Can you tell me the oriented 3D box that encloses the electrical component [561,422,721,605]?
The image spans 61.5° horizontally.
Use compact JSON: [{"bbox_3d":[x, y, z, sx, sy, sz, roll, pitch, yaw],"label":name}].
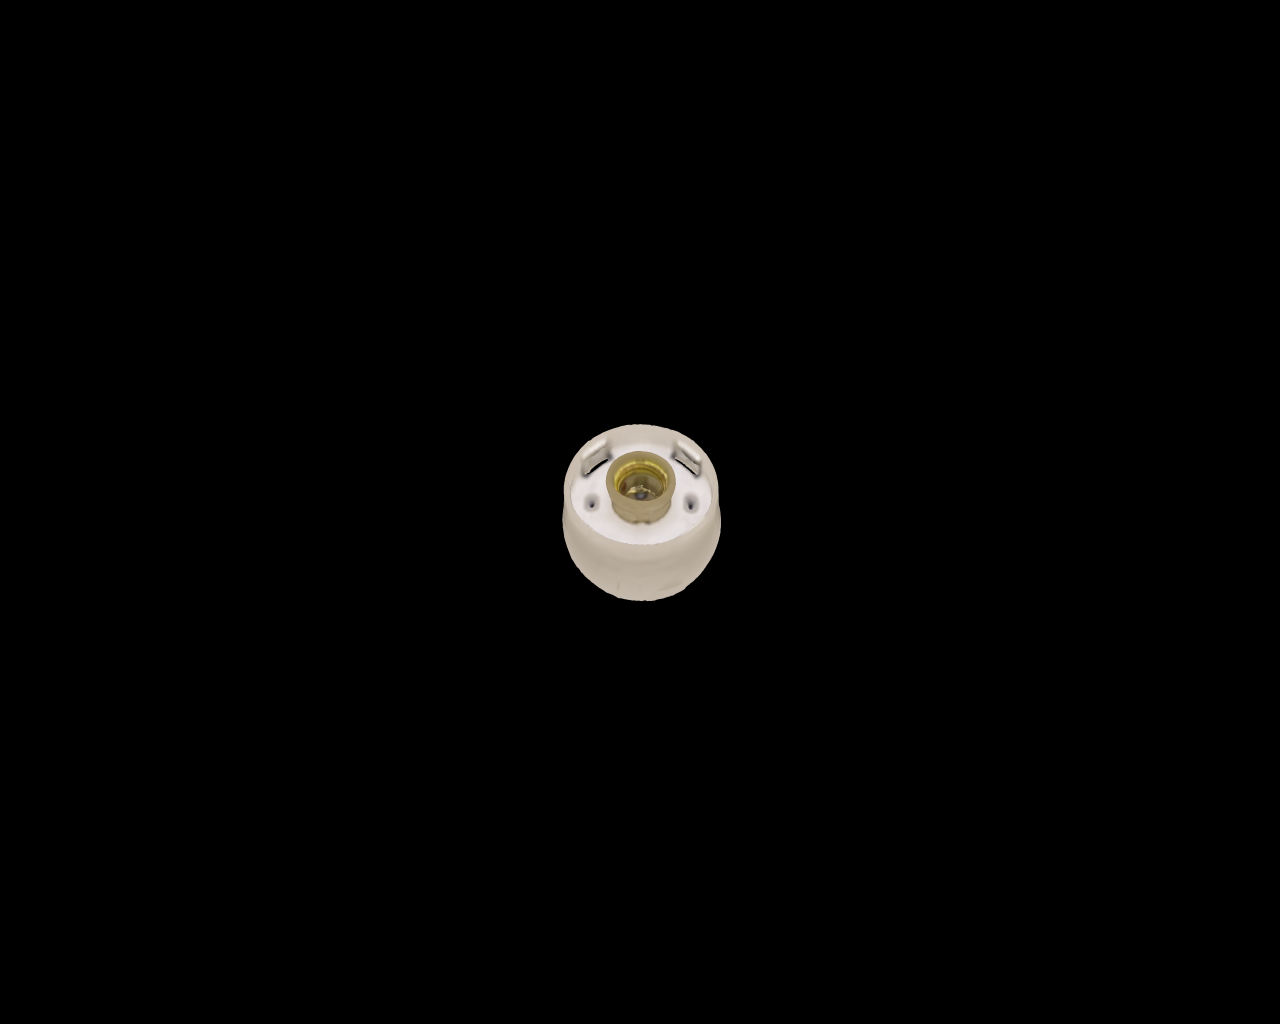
[{"bbox_3d":[0.001,-0.003,0.650,0.099,0.099,0.064,0,-34,0],"label":"electrical component"}]
